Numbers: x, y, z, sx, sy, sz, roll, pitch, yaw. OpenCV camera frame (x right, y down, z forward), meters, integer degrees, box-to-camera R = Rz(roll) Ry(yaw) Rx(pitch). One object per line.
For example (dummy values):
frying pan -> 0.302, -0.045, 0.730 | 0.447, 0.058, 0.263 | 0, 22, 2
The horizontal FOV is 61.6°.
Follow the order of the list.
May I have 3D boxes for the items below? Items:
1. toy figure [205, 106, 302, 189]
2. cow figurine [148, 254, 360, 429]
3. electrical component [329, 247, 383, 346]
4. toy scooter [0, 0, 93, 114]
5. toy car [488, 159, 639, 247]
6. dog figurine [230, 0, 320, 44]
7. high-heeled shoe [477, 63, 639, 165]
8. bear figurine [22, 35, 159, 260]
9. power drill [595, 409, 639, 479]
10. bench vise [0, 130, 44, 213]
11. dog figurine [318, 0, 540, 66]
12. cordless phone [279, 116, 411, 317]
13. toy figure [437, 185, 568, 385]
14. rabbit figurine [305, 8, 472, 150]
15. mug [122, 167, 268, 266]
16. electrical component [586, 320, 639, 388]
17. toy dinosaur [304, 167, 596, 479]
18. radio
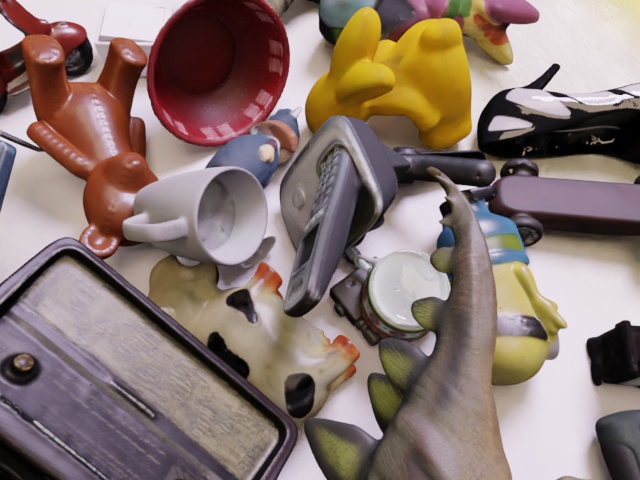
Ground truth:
toy figure -> -0.061, -0.089, 0.547 | 0.064, 0.057, 0.154 | 12, 37, 22
cow figurine -> -0.075, 0.084, 0.469 | 0.195, 0.085, 0.127 | 40, 64, 15
electrical component -> 0.041, 0.050, 0.516 | 0.063, 0.021, 0.094 | -33, 72, -15
toy scooter -> -0.343, -0.204, 0.564 | 0.184, 0.135, 0.075 | -30, 71, -12
toy car -> 0.273, -0.030, 0.542 | 0.202, 0.053, 0.089 | 5, 55, 5
dog figurine -> -0.055, -0.284, 0.638 | 0.190, 0.121, 0.172 | -4, 106, -26
high-heeled shoe -> 0.294, -0.097, 0.561 | 0.249, 0.086, 0.145 | 35, 73, 18
bear figurine -> -0.204, -0.088, 0.519 | 0.120, 0.132, 0.196 | -12, 56, -37
power drill -> 0.223, 0.251, 0.398 | 0.207, 0.086, 0.232 | -7, 65, 0
bench vise -> -0.316, 0.006, 0.468 | 0.224, 0.128, 0.240 | 10, 81, 20
dog figurine -> 0.130, -0.263, 0.619 | 0.219, 0.108, 0.191 | 31, 68, 9
cordless phone -> -0.002, -0.001, 0.463 | 0.089, 0.146, 0.184 | 30, 54, -13
toy figure -> 0.152, 0.041, 0.493 | 0.089, 0.082, 0.180 | -16, 71, 4
rabbit figurine -> 0.063, -0.152, 0.555 | 0.173, 0.162, 0.122 | -15, 78, 11
mug -> -0.117, -0.017, 0.458 | 0.107, 0.080, 0.109 | 4, 23, 39
electrical component -> 0.309, 0.104, 0.469 | 0.119, 0.074, 0.048 | 1, 66, 4
toy dinosaur -> 0.076, 0.175, 0.356 | 0.199, 0.105, 0.471 | 9, 78, 39
radio -> -0.139, 0.119, 0.369 | 0.229, 0.073, 0.131 | 40, 41, -5
